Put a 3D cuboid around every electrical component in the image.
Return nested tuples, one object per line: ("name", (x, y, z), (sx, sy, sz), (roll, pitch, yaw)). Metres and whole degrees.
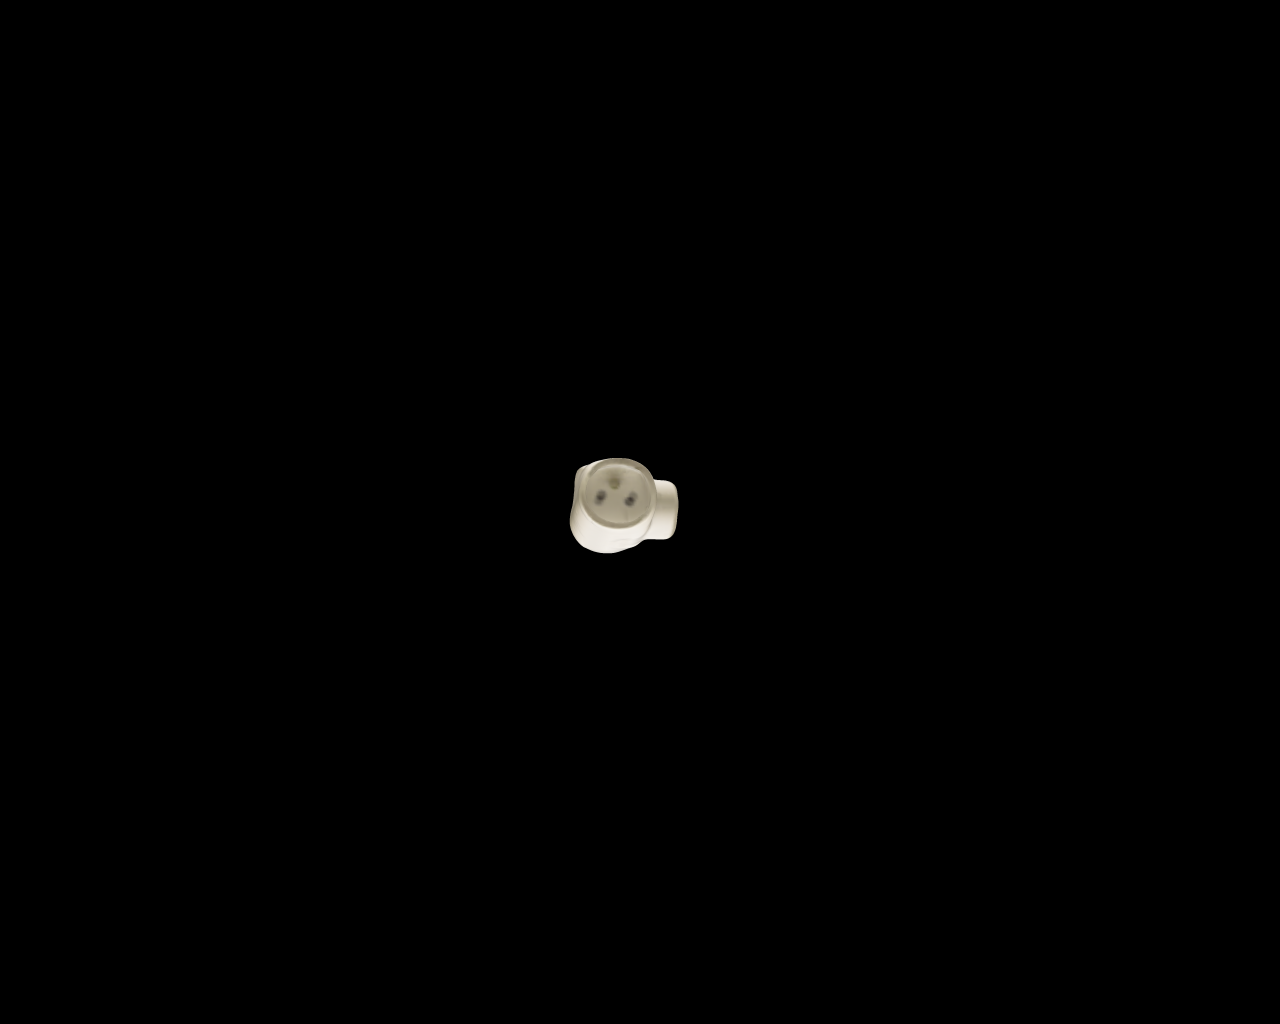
("electrical component", (0.001, -0.003, 0.650), (0.079, 0.043, 0.077), (2, -14, -7))
